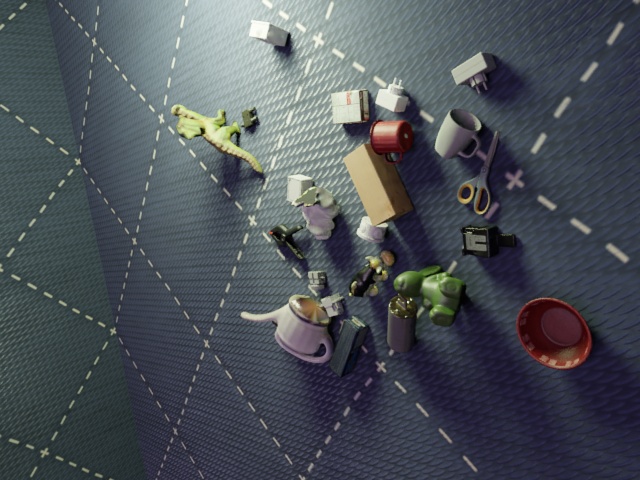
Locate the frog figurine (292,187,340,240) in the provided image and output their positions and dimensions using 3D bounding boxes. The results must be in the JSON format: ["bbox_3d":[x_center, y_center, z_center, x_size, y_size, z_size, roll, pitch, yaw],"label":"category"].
[{"bbox_3d":[0.005,-0.080,1.584,0.136,0.125,0.157,-12,128,37],"label":"frog figurine"}]

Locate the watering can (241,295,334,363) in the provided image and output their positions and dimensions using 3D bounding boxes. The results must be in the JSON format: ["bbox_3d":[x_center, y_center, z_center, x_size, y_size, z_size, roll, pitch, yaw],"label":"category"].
[{"bbox_3d":[-0.098,0.275,1.711,0.349,0.106,0.220,29,120,11],"label":"watering can"}]

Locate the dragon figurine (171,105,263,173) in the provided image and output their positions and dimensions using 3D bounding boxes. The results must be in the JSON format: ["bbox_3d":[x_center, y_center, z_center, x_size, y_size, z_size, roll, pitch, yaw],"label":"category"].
[{"bbox_3d":[-0.389,-0.360,1.801,0.416,0.244,0.120,46,125,30],"label":"dragon figurine"}]
